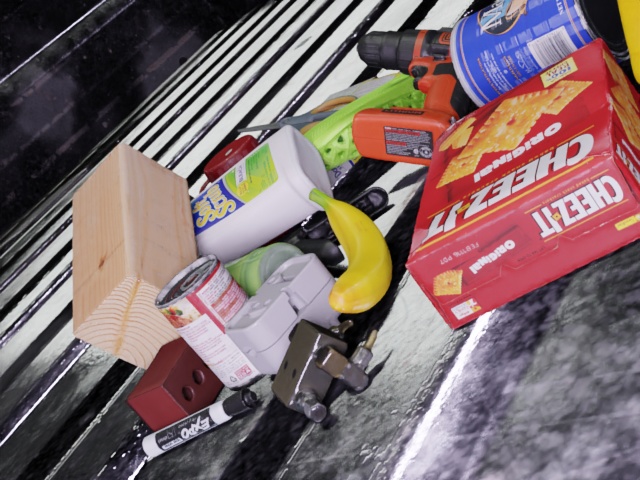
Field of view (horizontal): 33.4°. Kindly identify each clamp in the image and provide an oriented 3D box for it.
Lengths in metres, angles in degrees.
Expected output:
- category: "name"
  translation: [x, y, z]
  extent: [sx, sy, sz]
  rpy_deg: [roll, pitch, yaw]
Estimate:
- category: "clamp"
  translation: [-0.007, 0.001, 1.062]
  extent: [0.172, 0.039, 0.120]
  rpy_deg: [-18, 16, 48]

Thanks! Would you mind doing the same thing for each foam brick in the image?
- category: "foam brick"
  translation: [-0.124, 0.129, 0.947]
  extent: [0.051, 0.053, 0.078]
  rpy_deg: [-27, 22, 35]

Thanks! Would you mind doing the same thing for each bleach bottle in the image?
- category: "bleach bottle"
  translation: [-0.106, -0.011, 1.116]
  extent: [0.251, 0.068, 0.102]
  rpy_deg: [-35, 40, 19]

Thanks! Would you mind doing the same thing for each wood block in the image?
- category: "wood block"
  translation: [-0.181, 0.012, 1.041]
  extent: [0.091, 0.090, 0.206]
  rpy_deg: [-44, 35, 23]

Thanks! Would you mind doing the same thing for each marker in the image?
- category: "marker"
  translation: [-0.100, 0.152, 0.891]
  extent: [0.121, 0.020, 0.020]
  rpy_deg: [-29, 19, 28]

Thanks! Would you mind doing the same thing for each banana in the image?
- category: "banana"
  translation: [0.029, 0.016, 0.906]
  extent: [0.198, 0.069, 0.037]
  rpy_deg: [-104, 28, -63]

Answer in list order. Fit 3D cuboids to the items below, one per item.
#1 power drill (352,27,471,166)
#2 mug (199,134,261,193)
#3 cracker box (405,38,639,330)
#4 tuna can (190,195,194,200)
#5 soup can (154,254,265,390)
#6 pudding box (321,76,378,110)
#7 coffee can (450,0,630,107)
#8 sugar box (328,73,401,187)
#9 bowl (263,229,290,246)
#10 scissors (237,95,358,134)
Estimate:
- category: "power drill"
  translation: [0.100, -0.157, 1.101]
  extent: [0.185, 0.057, 0.187]
  rpy_deg: [8, 45, 24]
- category: "mug"
  translation: [-0.106, -0.076, 1.389]
  extent: [0.117, 0.081, 0.093]
  rpy_deg: [-38, 17, 2]
- category: "cracker box"
  translation: [0.156, -0.049, 0.792]
  extent: [0.164, 0.072, 0.213]
  rpy_deg: [-31, 19, 27]
- category: "tuna can"
  translation: [-0.156, -0.014, 1.326]
  extent: [0.034, 0.086, 0.086]
  rpy_deg: [-33, 17, 11]
- category: "soup can"
  translation: [-0.085, 0.072, 0.926]
  extent: [0.068, 0.102, 0.068]
  rpy_deg: [-35, 17, 12]
- category: "pudding box"
  translation: [0.029, -0.169, 1.428]
  extent: [0.090, 0.039, 0.114]
  rpy_deg: [-47, 21, -30]
- category: "coffee can"
  translation: [0.207, -0.188, 0.995]
  extent: [0.141, 0.102, 0.102]
  rpy_deg: [-22, 23, 43]
- category: "sugar box"
  translation: [0.035, -0.130, 1.304]
  extent: [0.176, 0.048, 0.093]
  rpy_deg: [-49, 21, -21]
- category: "bowl"
  translation: [-0.077, -0.023, 1.236]
  extent: [0.162, 0.055, 0.162]
  rpy_deg: [-35, 17, 12]
- category: "scissors"
  translation: [-0.039, -0.131, 1.306]
  extent: [0.202, 0.016, 0.096]
  rpy_deg: [-13, 35, 34]
